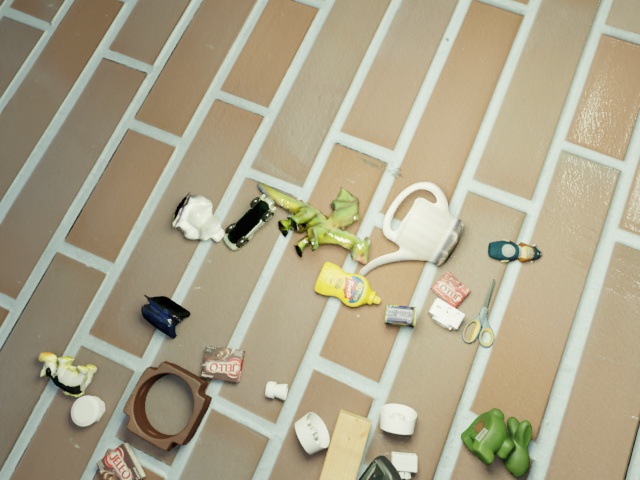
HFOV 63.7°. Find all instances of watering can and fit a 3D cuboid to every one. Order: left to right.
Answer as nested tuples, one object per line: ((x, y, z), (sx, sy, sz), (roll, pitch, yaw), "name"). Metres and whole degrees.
((0.279, 0.002, 1.519), (0.225, 0.104, 0.347), (31, 93, 9), "watering can")

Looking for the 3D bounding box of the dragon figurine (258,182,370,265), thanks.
((0.005, -0.079, 1.573), (0.245, 0.119, 0.416), (-26, 64, -22), "dragon figurine")

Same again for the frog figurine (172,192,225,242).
((-0.366, -0.061, 1.592), (0.158, 0.122, 0.140), (29, 66, -25), "frog figurine")
